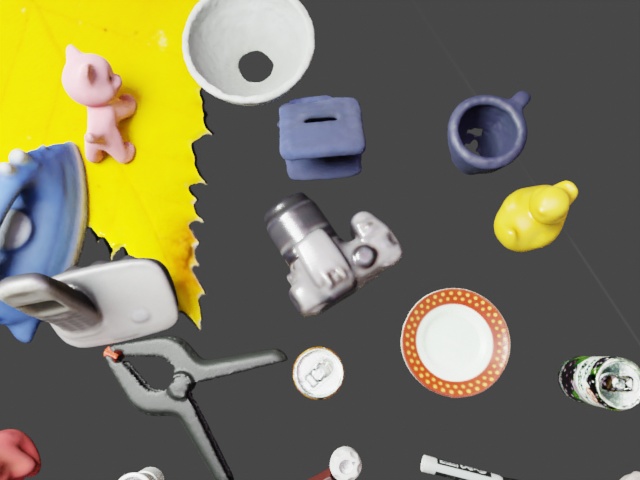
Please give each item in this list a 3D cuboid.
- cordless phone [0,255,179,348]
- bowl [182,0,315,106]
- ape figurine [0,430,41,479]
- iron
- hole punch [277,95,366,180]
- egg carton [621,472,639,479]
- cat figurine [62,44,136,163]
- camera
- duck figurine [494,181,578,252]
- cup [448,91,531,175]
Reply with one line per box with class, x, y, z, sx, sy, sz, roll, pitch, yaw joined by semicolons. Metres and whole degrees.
cordless phone;-0.245;0.062;0.626;0.147;0.185;0.094;-15;79;-2
bowl;-0.088;-0.241;0.741;0.167;0.075;0.167;0;79;1
ape figurine;-0.360;0.254;0.637;0.078;0.092;0.076;2;79;1
iron;-0.357;-0.018;0.665;0.118;0.141;0.258;12;79;3
hole punch;-0.001;-0.134;0.710;0.108;0.091;0.101;-5;79;0
egg carton;0.331;0.334;0.624;0.150;0.069;0.107;-37;80;-6
cat figurine;-0.278;-0.171;0.707;0.067;0.118;0.128;-4;79;0
camera;0.006;0.002;0.678;0.143;0.101;0.137;-33;80;-6
duck figurine;0.264;-0.033;0.690;0.104;0.086;0.077;-36;80;-6
cup;0.204;-0.128;0.705;0.118;0.095;0.091;-45;81;-7
